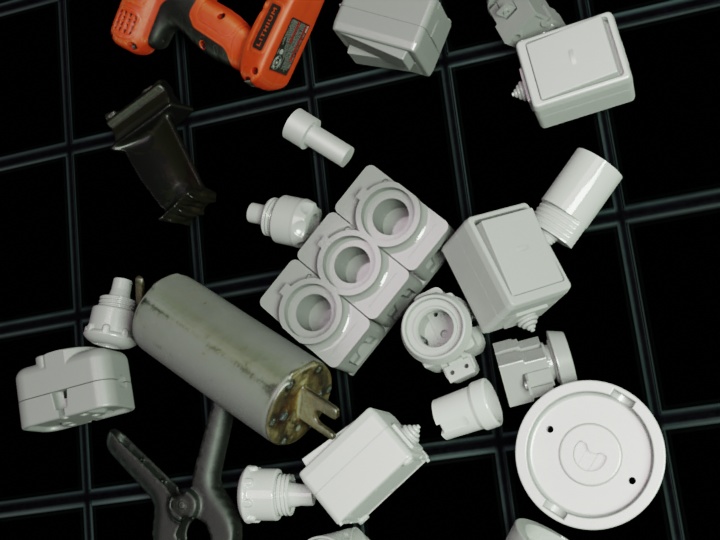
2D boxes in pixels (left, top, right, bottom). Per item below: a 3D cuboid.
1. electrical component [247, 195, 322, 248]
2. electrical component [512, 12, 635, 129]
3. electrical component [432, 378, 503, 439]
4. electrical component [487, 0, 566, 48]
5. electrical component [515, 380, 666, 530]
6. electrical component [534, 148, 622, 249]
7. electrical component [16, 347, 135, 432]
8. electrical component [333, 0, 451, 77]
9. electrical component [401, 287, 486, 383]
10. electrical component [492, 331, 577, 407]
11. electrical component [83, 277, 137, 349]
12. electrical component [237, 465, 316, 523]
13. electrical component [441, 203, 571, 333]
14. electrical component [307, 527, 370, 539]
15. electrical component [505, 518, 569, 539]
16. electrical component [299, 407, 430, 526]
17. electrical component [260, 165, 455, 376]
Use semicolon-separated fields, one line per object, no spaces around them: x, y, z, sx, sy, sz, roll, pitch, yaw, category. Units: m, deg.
-0.068;-0.044;0.936;0.062;0.043;0.043;13;83;21;electrical component
0.169;-0.161;0.877;0.096;0.061;0.061;-16;74;14;electrical component
0.085;0.112;0.858;0.046;0.040;0.040;-22;73;18;electrical component
0.136;-0.217;0.903;0.048;0.066;0.055;-44;55;33;electrical component
0.176;0.140;0.812;0.108;0.060;0.108;-4;78;17;electrical component
0.169;-0.053;0.864;0.043;0.043;0.081;36;91;21;electrical component
-0.254;0.104;0.958;0.095;0.054;0.059;-16;74;14;electrical component
0.021;-0.210;0.933;0.096;0.062;0.061;20;85;20;electrical component
0.066;0.050;0.867;0.058;0.057;0.078;-26;72;11;electrical component
0.137;0.075;0.842;0.055;0.066;0.048;-15;109;6;electrical component
-0.219;0.038;0.966;0.048;0.048;0.062;4;74;18;electrical component
-0.068;0.185;0.889;0.062;0.048;0.048;-1;78;10;electrical component
0.119;0.002;0.846;0.062;0.061;0.096;-15;70;-28;electrical component
-0.012;0.245;0.840;0.044;0.077;0.079;-21;74;13;electrical component
0.142;0.238;0.780;0.108;0.108;0.060;35;96;21;electrical component
0.007;0.150;0.862;0.096;0.062;0.061;-44;70;5;electrical component
0.000;0.000;0.896;0.089;0.062;0.150;39;92;21;electrical component
